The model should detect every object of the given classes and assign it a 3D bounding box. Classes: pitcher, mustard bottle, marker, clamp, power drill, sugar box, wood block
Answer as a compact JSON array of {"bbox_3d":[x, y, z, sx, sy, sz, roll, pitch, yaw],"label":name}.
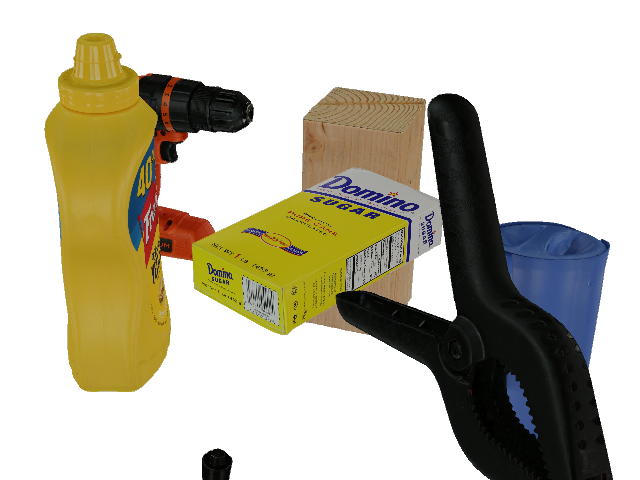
[{"bbox_3d":[0.229,0.108,1.169,0.149,0.243,0.145,5,18,12],"label":"pitcher"},{"bbox_3d":[-0.115,-0.019,0.582,0.058,0.192,0.096,1,30,1],"label":"mustard bottle"},{"bbox_3d":[-0.070,0.182,0.684,0.020,0.121,0.020,6,31,-4],"label":"marker"},{"bbox_3d":[0.081,0.041,0.525,0.036,0.165,0.210,-8,44,-29],"label":"clamp"},{"bbox_3d":[-0.149,-0.075,1.068,0.185,0.188,0.057,10,31,20],"label":"power drill"},{"bbox_3d":[0.001,0.002,0.785,0.093,0.048,0.175,25,40,35],"label":"sugar box"},{"bbox_3d":[0.038,-0.025,0.987,0.091,0.206,0.090,10,29,17],"label":"wood block"}]
